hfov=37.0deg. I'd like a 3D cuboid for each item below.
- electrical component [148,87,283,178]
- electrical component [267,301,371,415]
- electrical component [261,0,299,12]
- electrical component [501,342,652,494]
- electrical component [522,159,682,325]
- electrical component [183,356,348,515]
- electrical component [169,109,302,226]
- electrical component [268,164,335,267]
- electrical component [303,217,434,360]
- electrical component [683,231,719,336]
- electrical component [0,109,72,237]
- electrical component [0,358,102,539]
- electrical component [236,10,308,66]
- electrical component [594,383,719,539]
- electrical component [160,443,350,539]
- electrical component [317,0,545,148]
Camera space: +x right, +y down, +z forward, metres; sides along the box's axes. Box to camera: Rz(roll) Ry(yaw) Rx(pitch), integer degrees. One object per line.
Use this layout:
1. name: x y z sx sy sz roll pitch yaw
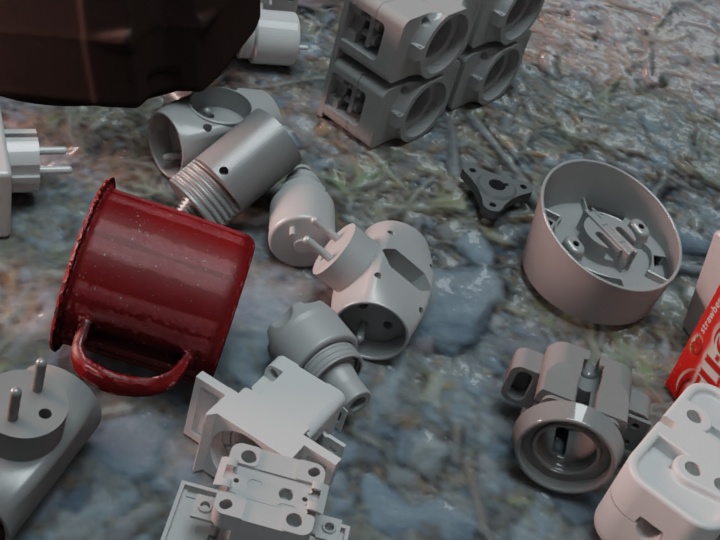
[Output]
1. electrical component: -0.104 -0.100 0.706 0.077 0.044 0.079 -20 52 -36
2. electrical component: -0.019 0.049 0.568 0.043 0.043 0.062 -18 52 -34
3. electrical component: -0.088 -0.218 0.843 0.083 0.047 0.075 6 41 -13
4. electrical component: 0.112 0.080 0.569 0.078 0.058 0.057 21 38 4
5. electrical component: 0.154 -0.015 0.685 0.099 0.064 0.099 10 41 -9
6. electrical component: -0.043 0.079 0.528 0.081 0.042 0.064 30 38 14
7. electrical component: -0.080 -0.057 0.657 0.081 0.043 0.043 -42 64 -15
8. electrical component: -0.036 -0.037 0.662 0.040 0.040 0.078 8 41 -10
9. electrical component: 0.000 0.000 0.617 0.079 0.043 0.077 39 37 -17
10. electrical component: 0.247 0.030 0.643 0.048 0.099 0.099 -15 49 -15
11. electrical component: -0.207 -0.063 0.626 0.076 0.047 0.083 -4 44 -23
12. electrical component: -0.149 0.070 0.470 0.043 0.079 0.077 27 41 3
13. electrical component: -0.080 -0.174 0.802 0.078 0.040 0.040 0 43 -18
14. electrical component: 0.165 0.110 0.551 0.054 0.059 0.095 36 44 21
15. electrical component: -0.044 0.112 0.472 0.081 0.063 0.042 15 39 -2
16. electrical component: 0.063 -0.170 0.796 0.060 0.105 0.186 38 44 23
